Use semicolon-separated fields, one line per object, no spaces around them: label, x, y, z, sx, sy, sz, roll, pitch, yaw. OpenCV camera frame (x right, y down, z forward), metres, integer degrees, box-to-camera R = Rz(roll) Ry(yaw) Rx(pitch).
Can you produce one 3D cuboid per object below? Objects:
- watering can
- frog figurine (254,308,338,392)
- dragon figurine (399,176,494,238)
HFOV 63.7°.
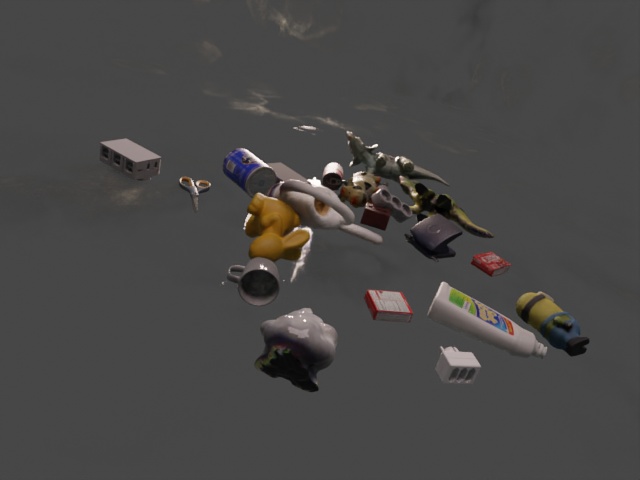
watering can;0.004;-0.068;1.352;0.225;0.105;0.343;10;-17;42
frog figurine;-0.033;0.164;0.902;0.137;0.120;0.163;2;34;17
dragon figurine;0.408;-0.106;1.674;0.415;0.120;0.244;34;24;29
